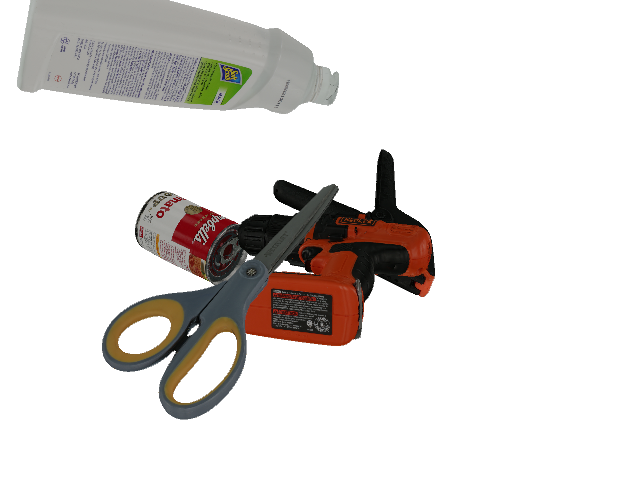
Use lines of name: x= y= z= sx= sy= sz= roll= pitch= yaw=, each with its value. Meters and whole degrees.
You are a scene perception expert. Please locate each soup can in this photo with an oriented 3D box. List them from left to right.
soup can: x=-0.133 y=-0.003 z=1.110 sx=0.102 sy=0.068 sz=0.068 roll=25 pitch=12 yaw=28

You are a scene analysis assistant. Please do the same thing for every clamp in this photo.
clamp: x=0.053 y=-0.017 z=1.208 sx=0.164 sy=0.210 sz=0.036 roll=-13 pitch=-38 yaw=-24

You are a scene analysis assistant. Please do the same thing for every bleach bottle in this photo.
bleach bottle: x=-0.110 y=-0.144 z=0.862 sx=0.250 sy=0.068 sz=0.103 roll=10 pitch=-31 yaw=-16

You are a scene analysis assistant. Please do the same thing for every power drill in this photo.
power drill: x=-0.010 y=0.023 z=0.920 sx=0.185 sy=0.057 sz=0.187 roll=4 pitch=21 yaw=17

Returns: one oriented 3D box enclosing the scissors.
scissors: x=-0.064 y=0.024 z=0.666 sx=0.096 sy=0.201 sz=0.016 roll=12 pitch=-42 yaw=14
